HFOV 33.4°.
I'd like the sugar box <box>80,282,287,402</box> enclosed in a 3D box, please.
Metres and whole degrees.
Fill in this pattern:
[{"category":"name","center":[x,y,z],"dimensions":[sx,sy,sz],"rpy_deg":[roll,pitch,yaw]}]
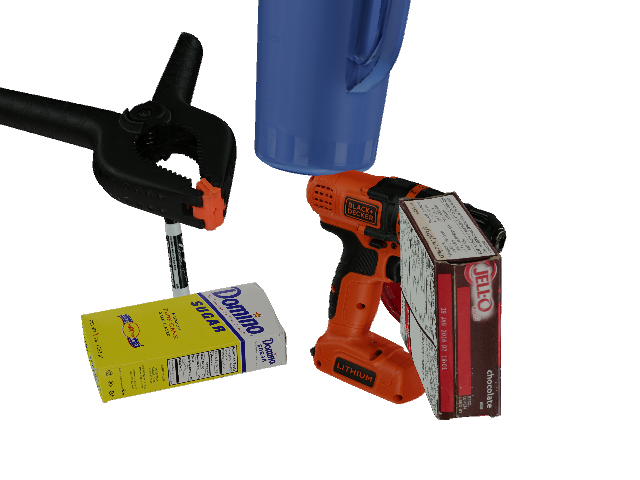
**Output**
[{"category":"sugar box","center":[-0.128,0.092,1.000],"dimensions":[0.176,0.048,0.093],"rpy_deg":[-13,34,-15]}]

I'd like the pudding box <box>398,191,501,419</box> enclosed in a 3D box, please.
[{"category":"pudding box","center":[0.069,0.032,0.583],"dimensions":[0.039,0.090,0.113],"rpy_deg":[-4,20,-6]}]

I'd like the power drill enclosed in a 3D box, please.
[{"category":"power drill","center":[0.064,0.039,0.905],"dimensions":[0.185,0.188,0.057],"rpy_deg":[20,24,35]}]

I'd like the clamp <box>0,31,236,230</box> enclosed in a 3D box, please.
[{"category":"clamp","center":[-0.111,-0.078,0.723],"dimensions":[0.164,0.036,0.210],"rpy_deg":[-28,46,-27]}]

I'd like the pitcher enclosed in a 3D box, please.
[{"category":"pitcher","center":[0.011,-0.179,0.903],"dimensions":[0.145,0.243,0.149],"rpy_deg":[9,16,11]}]

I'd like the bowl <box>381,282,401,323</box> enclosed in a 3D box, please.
[{"category":"bowl","center":[0.134,0.024,1.212],"dimensions":[0.161,0.162,0.055],"rpy_deg":[0,-7,-40]}]

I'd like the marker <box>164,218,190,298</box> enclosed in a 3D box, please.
[{"category":"marker","center":[-0.160,0.009,1.179],"dimensions":[0.020,0.121,0.020],"rpy_deg":[-4,23,1]}]
